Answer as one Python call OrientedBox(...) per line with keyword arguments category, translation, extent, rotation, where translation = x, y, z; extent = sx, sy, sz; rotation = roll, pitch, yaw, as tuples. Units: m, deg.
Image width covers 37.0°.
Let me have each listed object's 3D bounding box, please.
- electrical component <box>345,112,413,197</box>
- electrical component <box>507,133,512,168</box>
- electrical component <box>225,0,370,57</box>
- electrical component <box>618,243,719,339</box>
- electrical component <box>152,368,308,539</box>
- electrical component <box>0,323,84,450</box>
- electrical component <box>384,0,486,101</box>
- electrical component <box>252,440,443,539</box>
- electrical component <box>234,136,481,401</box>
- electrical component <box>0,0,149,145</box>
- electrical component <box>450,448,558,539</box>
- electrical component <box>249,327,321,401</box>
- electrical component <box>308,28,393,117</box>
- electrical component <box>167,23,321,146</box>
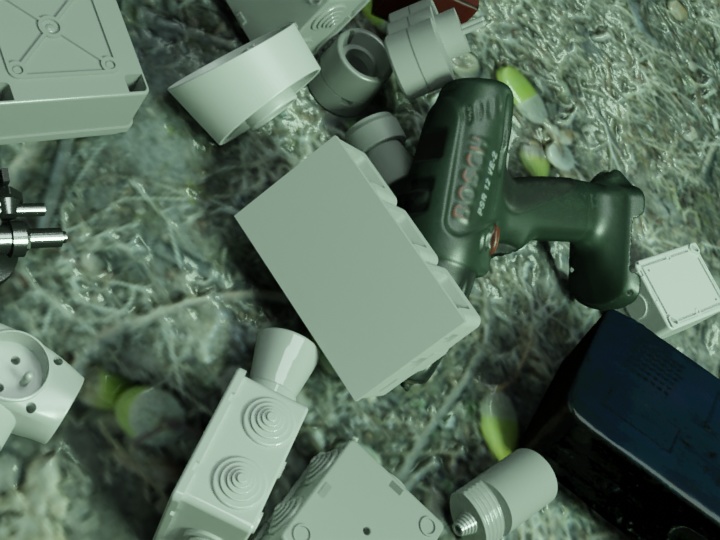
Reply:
OrientedBox(category="electrical component", translation=(0.018, -0.086, 0.821), extent=(0.045, 0.045, 0.055), rotation=(-16, 74, -37))
OrientedBox(category="electrical component", translation=(0.089, -0.101, 0.873), extent=(0.055, 0.048, 0.066), rotation=(29, 53, -25))
OrientedBox(category="electrical component", translation=(-0.054, -0.212, 0.810), extent=(0.048, 0.100, 0.099), rotation=(-21, 77, -51))
OrientedBox(category="electrical component", translation=(0.254, 0.022, 0.898), extent=(0.096, 0.061, 0.061), rotation=(-15, 74, -37))
OrientedBox(category="electrical component", translation=(-0.075, 0.119, 0.620), extent=(0.048, 0.099, 0.099), rotation=(27, 53, -2))
OrientedBox(category="electrical component", translation=(-0.206, 0.074, 0.596), extent=(0.077, 0.044, 0.079), rotation=(32, 53, -14))
OrientedBox(category="electrical component", translation=(0.063, -0.182, 0.844), extent=(0.138, 0.074, 0.052), rotation=(-82, 150, -65))
OrientedBox(category="electrical component", translation=(-0.007, 0.166, 0.667), extent=(0.100, 0.048, 0.099), rotation=(44, 52, -5))
OrientedBox(category="electrical component", translation=(0.000, 0.000, 0.719), extent=(0.150, 0.089, 0.062), rotation=(56, 13, 14))
OrientedBox(category="electrical component", translation=(-0.209, -0.143, 0.702), extent=(0.109, 0.056, 0.108), rotation=(-12, 72, -36))
OrientedBox(category="electrical component", translation=(0.093, 0.159, 0.737), extent=(0.081, 0.043, 0.043), rotation=(-24, 80, -38))
OrientedBox(category="electrical component", translation=(-0.056, 0.076, 0.691), extent=(0.044, 0.044, 0.065), rotation=(30, 58, -15))
OrientedBox(category="electrical component", translation=(-0.006, -0.155, 0.841), extent=(0.055, 0.047, 0.055), rotation=(14, 59, -25))
OrientedBox(category="electrical component", translation=(-0.079, -0.134, 0.755), extent=(0.064, 0.099, 0.099), rotation=(53, 51, -5))
